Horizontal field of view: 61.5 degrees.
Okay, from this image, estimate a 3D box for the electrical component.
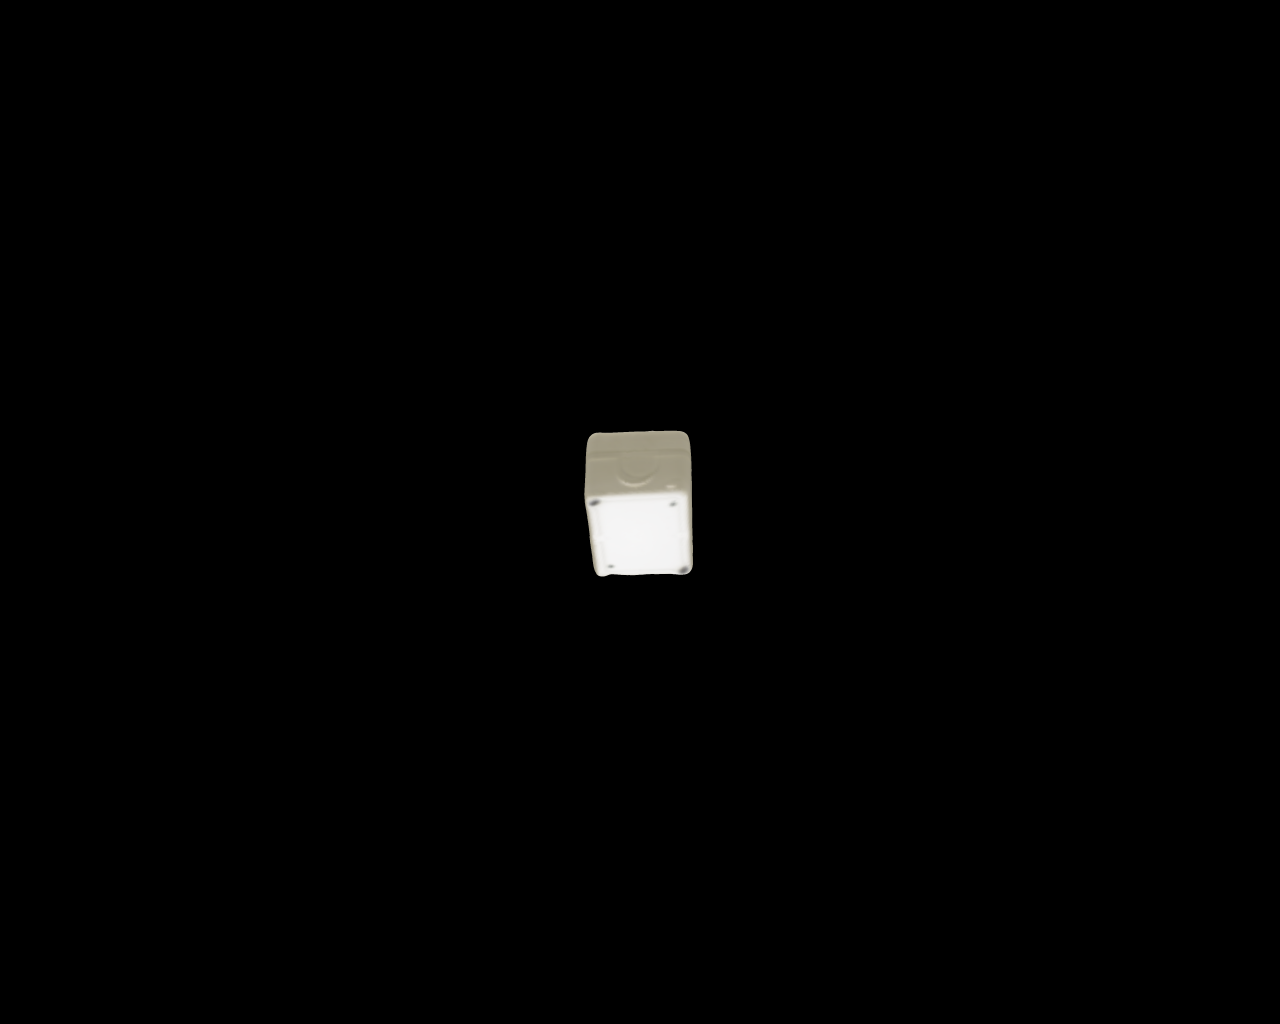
[{"bbox_3d":[0.001,-0.003,0.650,0.062,0.061,0.096,-2,-40,2],"label":"electrical component"}]
